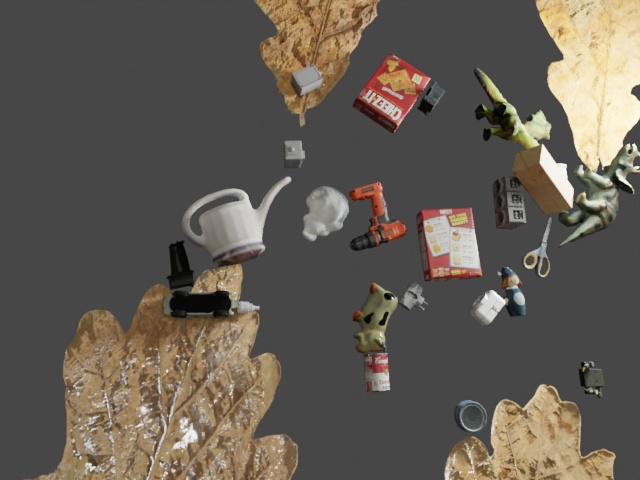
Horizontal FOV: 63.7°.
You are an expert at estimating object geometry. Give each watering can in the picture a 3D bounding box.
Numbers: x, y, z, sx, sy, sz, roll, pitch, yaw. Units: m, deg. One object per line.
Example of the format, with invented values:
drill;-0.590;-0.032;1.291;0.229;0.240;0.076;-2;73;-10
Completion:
watering can;-0.220;-0.053;1.496;0.349;0.103;0.226;-19;79;-11

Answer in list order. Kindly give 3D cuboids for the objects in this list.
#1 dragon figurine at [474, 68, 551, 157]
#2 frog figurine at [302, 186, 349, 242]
dragon figurine;0.660;-0.405;1.723;0.242;0.120;0.418;6;62;-24
frog figurine;0.005;-0.077;1.527;0.162;0.122;0.136;-44;104;-27
